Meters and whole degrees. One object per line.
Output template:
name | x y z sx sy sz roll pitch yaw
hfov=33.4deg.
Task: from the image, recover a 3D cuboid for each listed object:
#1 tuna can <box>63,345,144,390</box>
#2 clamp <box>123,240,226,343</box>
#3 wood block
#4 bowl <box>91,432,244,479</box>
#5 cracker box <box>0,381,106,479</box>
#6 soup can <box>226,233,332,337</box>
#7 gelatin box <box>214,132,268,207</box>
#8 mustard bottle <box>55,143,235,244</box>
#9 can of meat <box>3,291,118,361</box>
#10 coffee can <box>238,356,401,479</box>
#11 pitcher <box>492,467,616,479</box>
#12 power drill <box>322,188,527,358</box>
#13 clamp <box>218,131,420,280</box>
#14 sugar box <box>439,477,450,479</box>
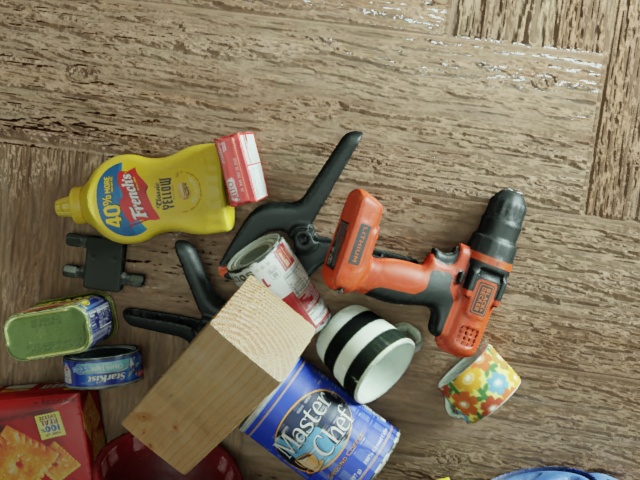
tuna can | -0.236 0.138 1.160 0.086 0.086 0.034 -4 94 7
clamp | -0.132 0.095 1.168 0.120 0.039 0.171 -41 92 26
wood block | -0.106 0.142 1.094 0.090 0.090 0.206 40 129 -3
bowl | -0.165 0.272 1.143 0.162 0.162 0.055 15 118 5
cracker box | -0.321 0.271 1.194 0.164 0.072 0.214 -6 97 8
soup can | -0.043 0.052 1.107 0.068 0.068 0.102 -30 107 9
gelatin box | -0.082 -0.074 1.115 0.030 0.089 0.073 -13 95 8
mustard bottle | -0.191 -0.046 1.147 0.192 0.058 0.096 -7 92 8
can of meat | -0.282 0.095 1.162 0.102 0.084 0.057 -10 95 8
coffee can | 0.000 0.201 1.130 0.140 0.102 0.103 37 99 1
pitcher | 0.254 0.366 1.114 0.149 0.144 0.243 -9 100 26
power drill | 0.109 0.012 1.095 0.187 0.057 0.184 20 91 -14
clamp | -0.007 0.001 1.141 0.210 0.036 0.164 -29 99 12
sugar box | 0.057 0.302 1.061 0.176 0.093 0.048 -11 134 -7
